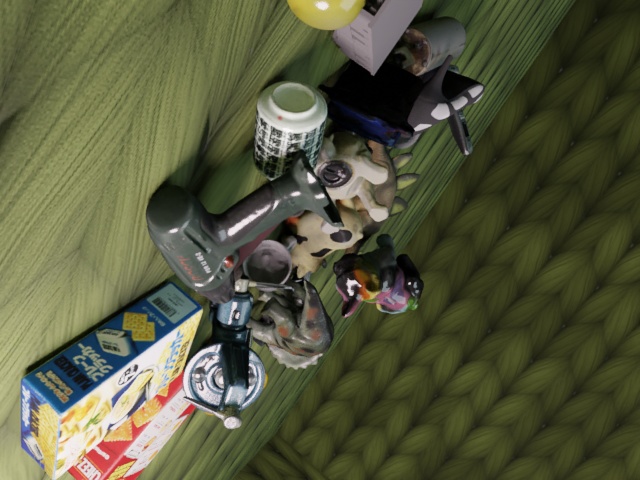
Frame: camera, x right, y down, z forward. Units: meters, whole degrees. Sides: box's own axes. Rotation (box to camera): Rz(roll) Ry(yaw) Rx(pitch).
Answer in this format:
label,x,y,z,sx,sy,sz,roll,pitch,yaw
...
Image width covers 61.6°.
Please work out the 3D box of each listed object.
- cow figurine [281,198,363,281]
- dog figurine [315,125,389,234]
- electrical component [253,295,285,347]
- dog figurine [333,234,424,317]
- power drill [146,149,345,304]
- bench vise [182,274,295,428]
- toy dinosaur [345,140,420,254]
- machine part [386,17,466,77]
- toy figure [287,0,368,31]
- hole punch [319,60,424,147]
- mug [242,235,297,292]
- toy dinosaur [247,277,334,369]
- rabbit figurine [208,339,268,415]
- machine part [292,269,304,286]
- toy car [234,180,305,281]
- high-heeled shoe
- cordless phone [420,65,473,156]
label,x,y,z,sx,sy,sz,roll,pitch,yaw
cow figurine,-0.002,-0.003,0.950,0.195,0.127,0.085,-22,-169,46
dog figurine,0.026,-0.130,0.788,0.172,0.121,0.191,81,1,-49
electrical component,-0.101,0.192,1.277,0.134,0.058,0.114,-41,160,-41
dog figurine,0.107,0.090,1.002,0.108,0.191,0.219,-37,-173,24
power drill,-0.081,-0.011,0.631,0.207,0.086,0.231,-21,151,6
bench vise,-0.127,0.171,0.775,0.223,0.129,0.241,-65,-163,11
toy dinosaur,0.091,-0.067,1.050,0.198,0.105,0.470,-24,151,-32
machine part,0.176,-0.318,0.878,0.243,0.079,0.079,-39,160,-47
toy figure,0.032,-0.273,0.469,0.180,0.089,0.082,-52,161,4
hole punch,0.071,-0.183,0.761,0.116,0.142,0.092,-58,175,-34
mug,-0.083,0.039,0.917,0.109,0.081,0.107,-54,178,-14
toy dinosaur,-0.038,0.166,1.030,0.131,0.192,0.405,-58,-168,-18
rabbit figurine,-0.194,0.247,1.042,0.162,0.122,0.173,-29,140,-40
machine part,-0.032,0.061,1.186,0.084,0.039,0.138,-52,173,-47
toy car,-0.094,-0.021,0.762,0.202,0.053,0.089,-48,154,-8
high-heeled shoe,0.202,-0.218,0.910,0.145,0.086,0.248,-61,157,10
cordless phone,0.248,-0.245,1.053,0.089,0.184,0.146,-19,-174,30
